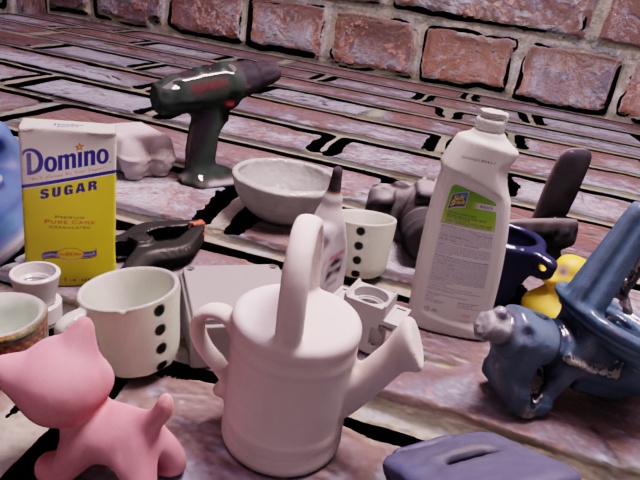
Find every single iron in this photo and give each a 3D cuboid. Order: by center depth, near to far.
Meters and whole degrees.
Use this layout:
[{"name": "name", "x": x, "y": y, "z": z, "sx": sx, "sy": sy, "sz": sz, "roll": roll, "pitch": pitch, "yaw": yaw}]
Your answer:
[{"name": "iron", "x": -0.402, "y": -0.066, "z": 0.674, "sx": 0.119, "sy": 0.141, "sz": 0.257, "roll": 1, "pitch": 25, "yaw": -18}]

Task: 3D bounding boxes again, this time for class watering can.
[{"name": "watering can", "x": -0.011, "y": 0.073, "z": 0.439, "sx": 0.173, "sy": 0.194, "sz": 0.100, "roll": 3, "pitch": 25, "yaw": -14}]

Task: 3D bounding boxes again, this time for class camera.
[{"name": "camera", "x": 0.137, "y": -0.032, "z": 0.840, "sx": 0.143, "sy": 0.101, "sz": 0.137, "roll": 10, "pitch": 24, "yaw": 2}]

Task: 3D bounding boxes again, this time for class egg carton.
[{"name": "egg carton", "x": -0.322, "y": -0.157, "z": 0.993, "sx": 0.149, "sy": 0.069, "sz": 0.107, "roll": 28, "pitch": 30, "yaw": 36}]

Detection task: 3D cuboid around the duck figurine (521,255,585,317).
[{"name": "duck figurine", "x": 0.312, "y": 0.061, "z": 0.714, "sx": 0.104, "sy": 0.086, "sz": 0.077, "roll": 11, "pitch": 24, "yaw": 3}]

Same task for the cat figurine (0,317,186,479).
[{"name": "cat figurine", "x": -0.157, "y": 0.113, "z": 0.395, "sx": 0.127, "sy": 0.118, "sz": 0.067, "roll": 14, "pitch": 25, "yaw": 11}]

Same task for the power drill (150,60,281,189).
[{"name": "power drill", "x": -0.173, "y": -0.199, "z": 0.968, "sx": 0.230, "sy": 0.208, "sz": 0.075, "roll": -11, "pitch": 31, "yaw": -38}]

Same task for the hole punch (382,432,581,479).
[{"name": "hole punch", "x": 0.102, "y": 0.170, "z": 0.392, "sx": 0.109, "sy": 0.091, "sz": 0.100, "roll": -3, "pitch": 27, "yaw": -25}]

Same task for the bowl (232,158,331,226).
[{"name": "bowl", "x": -0.055, "y": -0.068, "z": 0.883, "sx": 0.167, "sy": 0.075, "sz": 0.167, "roll": 8, "pitch": 24, "yaw": -3}]

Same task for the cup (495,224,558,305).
[{"name": "cup", "x": 0.240, "y": 0.039, "z": 0.725, "sx": 0.092, "sy": 0.095, "sz": 0.117, "roll": -9, "pitch": 29, "yaw": -34}]

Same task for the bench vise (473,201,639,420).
[{"name": "bench vise", "x": 0.254, "y": 0.063, "z": 0.523, "sx": 0.208, "sy": 0.220, "sz": 0.121, "roll": -7, "pitch": 29, "yaw": -32}]

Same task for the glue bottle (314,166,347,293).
[{"name": "glue bottle", "x": 0.006, "y": 0.002, "z": 0.628, "sx": 0.037, "sy": 0.173, "sz": 0.078, "roll": 19, "pitch": 26, "yaw": 21}]

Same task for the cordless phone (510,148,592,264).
[{"name": "cordless phone", "x": 0.314, "y": -0.049, "z": 0.837, "sx": 0.148, "sy": 0.185, "sz": 0.094, "roll": -3, "pitch": 27, "yaw": -24}]
